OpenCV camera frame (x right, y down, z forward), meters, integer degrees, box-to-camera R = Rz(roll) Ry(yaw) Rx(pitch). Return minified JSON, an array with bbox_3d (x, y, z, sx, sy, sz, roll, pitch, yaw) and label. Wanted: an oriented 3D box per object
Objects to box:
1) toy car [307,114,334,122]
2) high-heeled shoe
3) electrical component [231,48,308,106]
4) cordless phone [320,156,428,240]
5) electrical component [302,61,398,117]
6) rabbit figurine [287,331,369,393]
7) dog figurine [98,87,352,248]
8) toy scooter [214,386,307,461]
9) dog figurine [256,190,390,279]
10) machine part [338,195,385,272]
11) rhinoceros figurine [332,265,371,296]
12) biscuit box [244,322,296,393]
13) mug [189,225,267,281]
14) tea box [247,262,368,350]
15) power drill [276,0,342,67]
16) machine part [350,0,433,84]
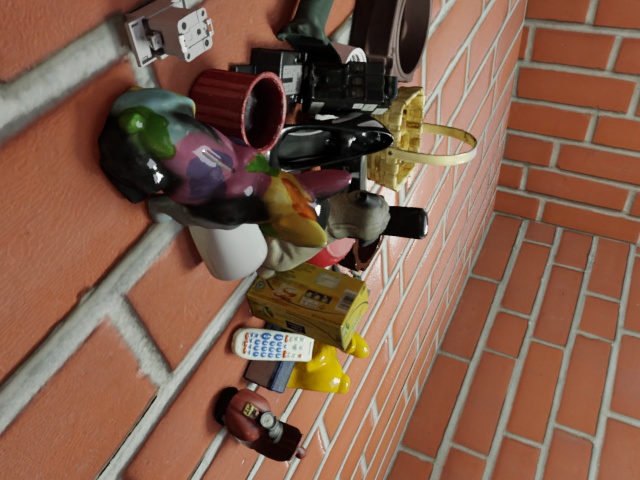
[{"bbox_3d":[0.025,-0.166,0.925,0.201,0.056,0.073,28,80,-67],"label":"toy car"},{"bbox_3d":[-0.013,-0.119,0.736,0.249,0.145,0.086,-39,142,-41],"label":"high-heeled shoe"},{"bbox_3d":[-0.065,-0.213,0.702,0.119,0.048,0.074,-29,130,-61],"label":"electrical component"},{"bbox_3d":[0.090,-0.069,0.842,0.089,0.184,0.146,-6,100,-42],"label":"cordless phone"},{"bbox_3d":[0.043,-0.216,0.783,0.115,0.134,0.058,-164,-105,-81],"label":"electrical component"},{"bbox_3d":[0.005,0.207,1.047,0.121,0.163,0.173,32,58,-54],"label":"rabbit figurine"},{"bbox_3d":[-0.085,-0.062,0.540,0.191,0.219,0.108,60,47,-61],"label":"dog figurine"},{"bbox_3d":[-0.090,0.312,0.885,0.075,0.135,0.183,-58,151,-30],"label":"toy scooter"},{"bbox_3d":[-0.003,-0.004,0.800,0.121,0.191,0.172,-27,131,-60],"label":"dog figurine"},{"bbox_3d":[0.089,-0.020,1.173,0.179,0.056,0.179,-44,143,-48],"label":"machine part"},{"bbox_3d":[0.037,0.100,1.074,0.190,0.112,0.073,11,109,-58],"label":"rhinoceros figurine"},{"bbox_3d":[-0.061,0.161,0.947,0.202,0.059,0.062,-67,155,-14],"label":"biscuit box"},{"bbox_3d":[-0.114,-0.021,0.679,0.109,0.081,0.107,-54,142,-29],"label":"mug"},{"bbox_3d":[-0.019,0.095,0.857,0.098,0.170,0.068,-55,150,-34],"label":"tea box"},{"bbox_3d":[0.021,-0.353,0.763,0.232,0.086,0.207,19,92,-66],"label":"power drill"},{"bbox_3d":[0.138,-0.398,0.991,0.201,0.087,0.201,-22,126,-62],"label":"machine part"}]
